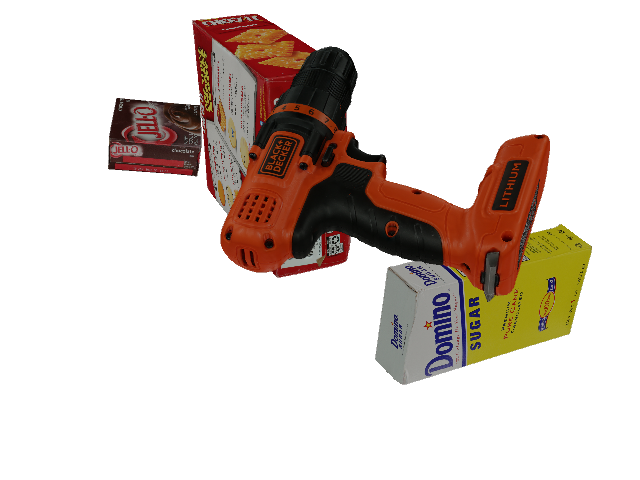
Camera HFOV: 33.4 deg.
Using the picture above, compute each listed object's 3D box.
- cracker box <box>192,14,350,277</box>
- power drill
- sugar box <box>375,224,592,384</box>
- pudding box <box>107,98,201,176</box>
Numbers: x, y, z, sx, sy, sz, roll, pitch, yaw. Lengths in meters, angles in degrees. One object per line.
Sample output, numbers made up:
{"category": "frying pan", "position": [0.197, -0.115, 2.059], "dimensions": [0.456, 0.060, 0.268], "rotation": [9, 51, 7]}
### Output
{"category": "cracker box", "position": [-0.043, -0.089, 0.898], "dimensions": [0.072, 0.164, 0.214], "rotation": [-10, 26, -17]}
{"category": "power drill", "position": [0.047, -0.045, 0.687], "dimensions": [0.188, 0.184, 0.057], "rotation": [11, -33, 16]}
{"category": "sugar box", "position": [0.132, 0.051, 0.860], "dimensions": [0.175, 0.093, 0.048], "rotation": [-15, 37, -29]}
{"category": "pudding box", "position": [-0.168, -0.106, 1.087], "dimensions": [0.090, 0.039, 0.113], "rotation": [5, 26, -9]}
